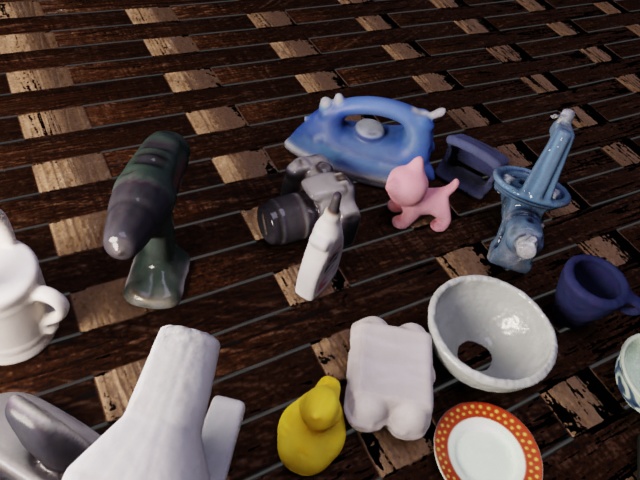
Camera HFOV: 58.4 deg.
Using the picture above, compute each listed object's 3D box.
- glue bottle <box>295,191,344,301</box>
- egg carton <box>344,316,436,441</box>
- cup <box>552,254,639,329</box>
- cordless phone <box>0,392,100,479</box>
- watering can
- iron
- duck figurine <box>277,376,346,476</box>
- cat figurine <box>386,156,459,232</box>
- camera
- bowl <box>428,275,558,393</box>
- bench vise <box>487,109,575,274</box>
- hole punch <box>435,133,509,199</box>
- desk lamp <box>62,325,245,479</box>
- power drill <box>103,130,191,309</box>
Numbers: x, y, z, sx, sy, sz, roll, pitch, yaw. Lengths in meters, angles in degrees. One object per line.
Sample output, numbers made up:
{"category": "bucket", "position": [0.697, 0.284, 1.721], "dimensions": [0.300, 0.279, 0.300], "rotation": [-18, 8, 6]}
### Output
{"category": "glue bottle", "position": [0.007, 0.003, 0.743], "dimensions": [0.037, 0.173, 0.078], "rotation": [27, 49, 12]}
{"category": "egg carton", "position": [0.084, 0.163, 0.688], "dimensions": [0.107, 0.069, 0.150], "rotation": [10, 48, -3]}
{"category": "cup", "position": [0.380, 0.087, 0.802], "dimensions": [0.117, 0.095, 0.092], "rotation": [27, 49, 12]}
{"category": "cordless phone", "position": [-0.269, 0.171, 0.526], "dimensions": [0.147, 0.185, 0.094], "rotation": [25, 49, 10]}
{"category": "watering can", "position": [-0.360, 0.044, 0.613], "dimensions": [0.173, 0.194, 0.101], "rotation": [-1, 49, -13]}
{"category": "iron", "position": [0.075, -0.181, 0.942], "dimensions": [0.258, 0.141, 0.118], "rotation": [11, 48, -2]}
{"category": "duck figurine", "position": [-0.005, 0.198, 0.627], "dimensions": [0.077, 0.086, 0.105], "rotation": [22, 48, 8]}
{"category": "cat figurine", "position": [0.152, -0.075, 0.881], "dimensions": [0.128, 0.118, 0.067], "rotation": [1, 49, -11]}
{"category": "camera", "position": [-0.025, -0.057, 0.838], "dimensions": [0.137, 0.101, 0.143], "rotation": [-17, 54, -25]}
{"category": "bowl", "position": [0.211, 0.131, 0.740], "dimensions": [0.167, 0.075, 0.167], "rotation": [6, 48, -7]}
{"category": "bench vise", "position": [0.329, -0.067, 0.843], "dimensions": [0.121, 0.220, 0.207], "rotation": [5, 48, -8]}
{"category": "hole punch", "position": [0.265, -0.144, 0.984], "dimensions": [0.108, 0.091, 0.101], "rotation": [33, 50, 17]}
{"category": "desk lamp", "position": [-0.139, 0.187, 0.521], "dimensions": [0.118, 0.213, 0.203], "rotation": [13, 48, 0]}
{"category": "power drill", "position": [-0.201, -0.013, 0.688], "dimensions": [0.075, 0.208, 0.229], "rotation": [7, 48, -6]}
